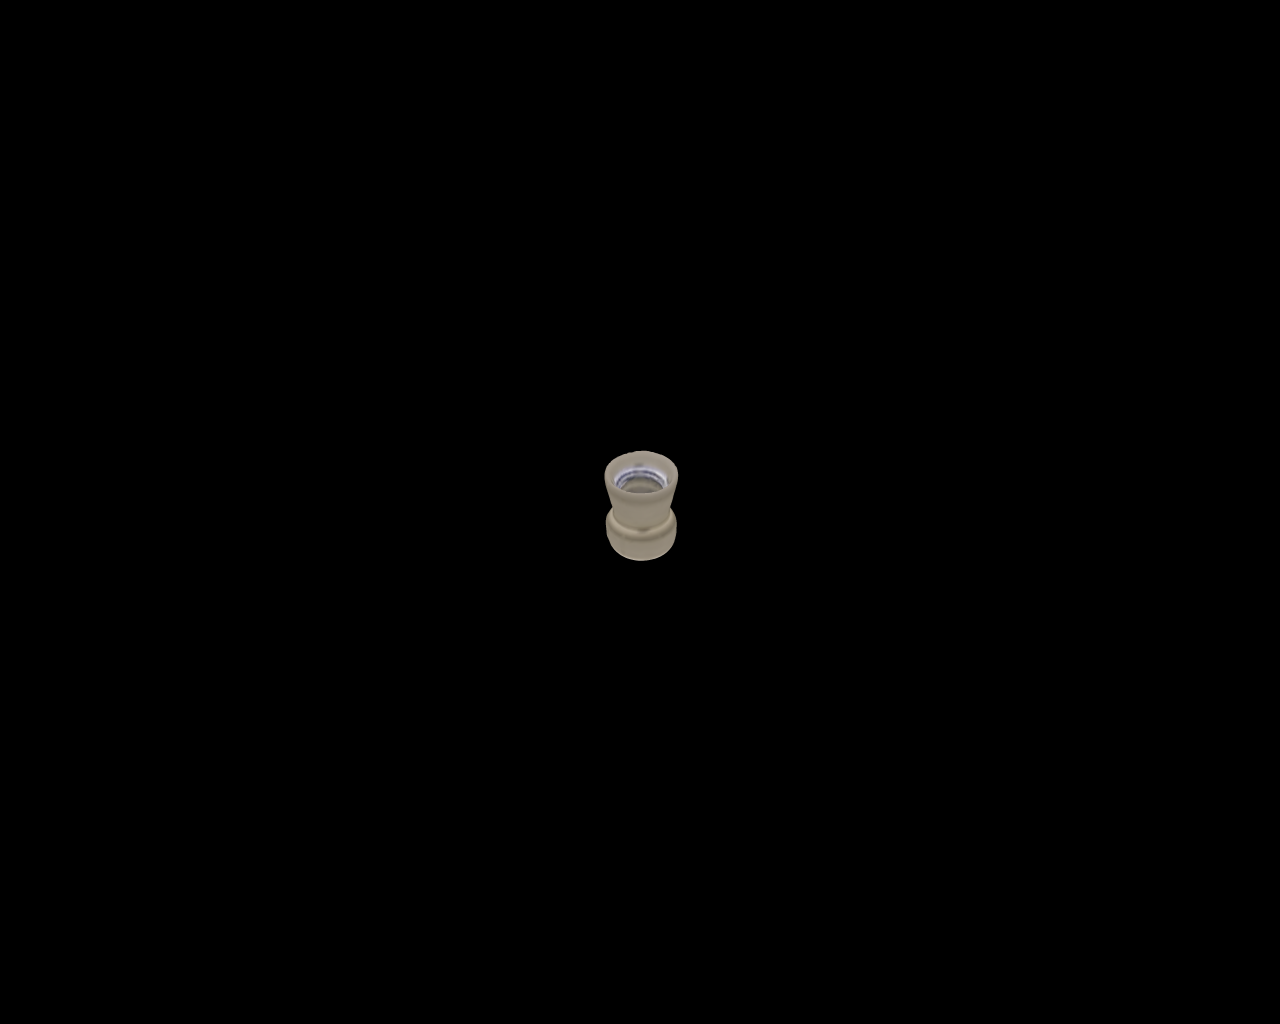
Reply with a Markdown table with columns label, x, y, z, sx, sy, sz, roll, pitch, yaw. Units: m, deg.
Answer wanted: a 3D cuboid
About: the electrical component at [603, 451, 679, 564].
| label | x | y | z | sx | sy | sz | roll | pitch | yaw |
| --- | --- | --- | --- | --- | --- | --- | --- | --- | --- |
| electrical component | 0.001 | -0.003 | 0.650 | 0.045 | 0.055 | 0.045 | 0 | 39 | 0 |
